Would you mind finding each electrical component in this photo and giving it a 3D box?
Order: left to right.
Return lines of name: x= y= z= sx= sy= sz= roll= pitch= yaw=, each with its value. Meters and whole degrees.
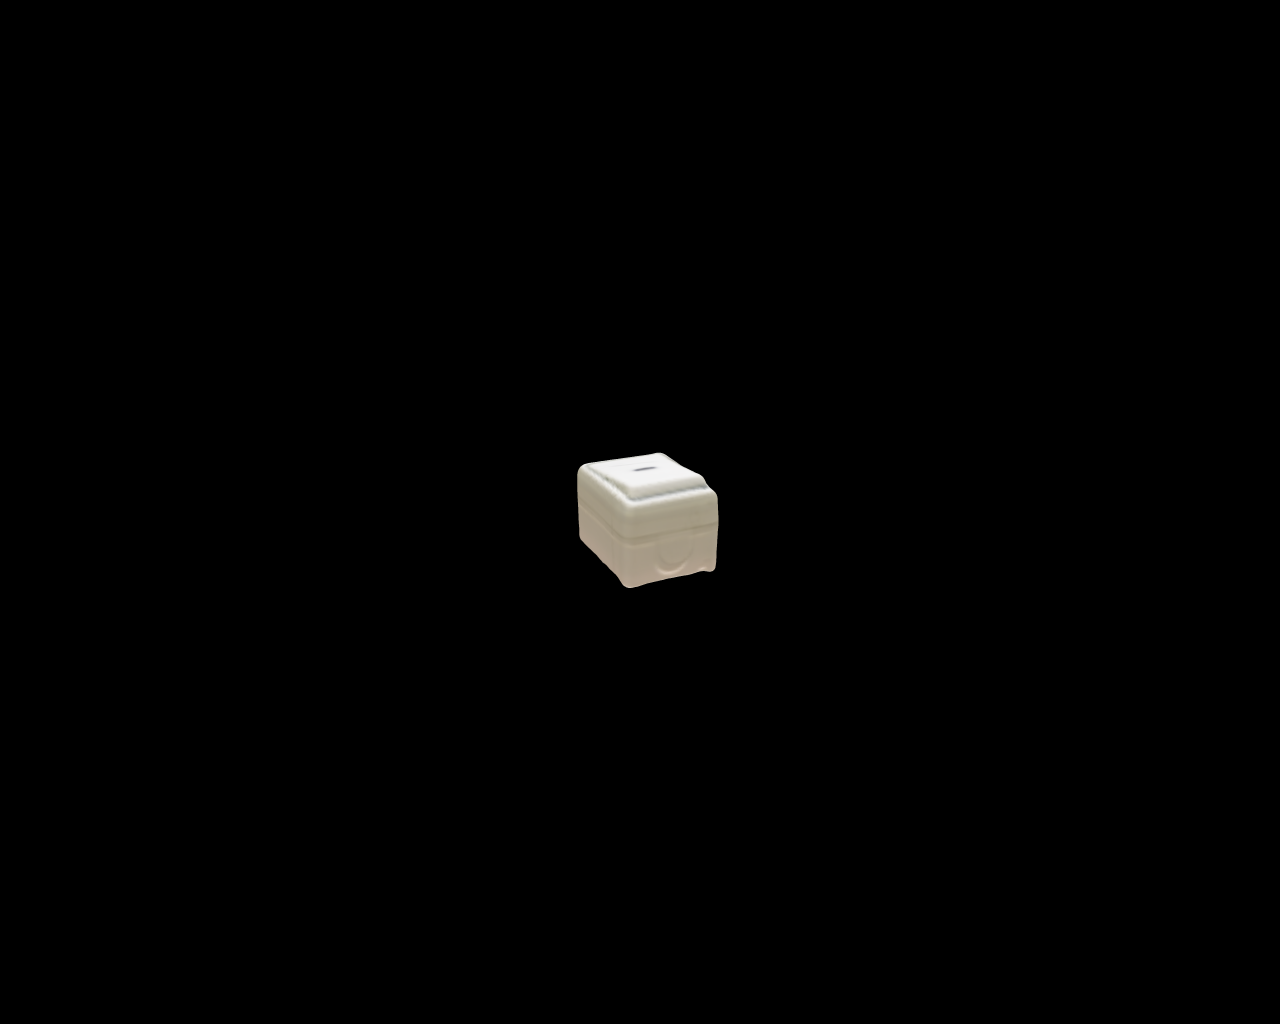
electrical component: x=0.001 y=-0.003 z=0.650 sx=0.062 sy=0.061 sz=0.096 roll=-10 pitch=24 yaw=-22
